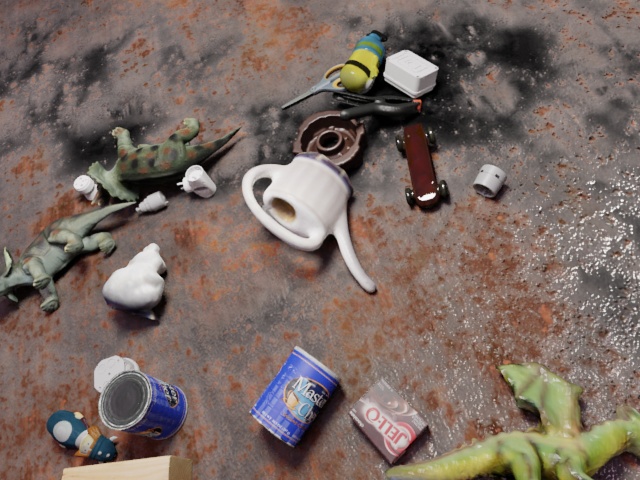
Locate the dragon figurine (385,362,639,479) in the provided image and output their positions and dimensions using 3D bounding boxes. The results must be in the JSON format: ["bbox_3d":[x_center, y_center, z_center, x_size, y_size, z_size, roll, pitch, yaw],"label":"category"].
[{"bbox_3d":[0.324,0.306,0.817,0.410,0.119,0.249,7,44,15],"label":"dragon figurine"}]

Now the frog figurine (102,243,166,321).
[{"bbox_3d":[-0.390,0.080,1.115,0.137,0.121,0.161,4,74,39],"label":"frog figurine"}]

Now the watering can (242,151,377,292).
[{"bbox_3d":[0.003,-0.054,1.078,0.347,0.102,0.229,36,51,-3],"label":"watering can"}]
